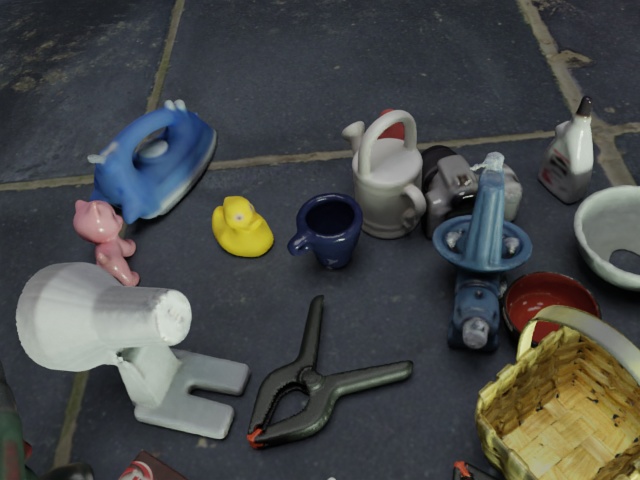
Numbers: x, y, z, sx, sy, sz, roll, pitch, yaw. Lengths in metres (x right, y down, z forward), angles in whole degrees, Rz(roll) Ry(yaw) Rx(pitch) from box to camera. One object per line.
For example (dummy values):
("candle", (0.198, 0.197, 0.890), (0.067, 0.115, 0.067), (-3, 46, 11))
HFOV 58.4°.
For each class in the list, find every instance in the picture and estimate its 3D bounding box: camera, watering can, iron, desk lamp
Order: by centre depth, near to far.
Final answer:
("desk lamp", (-0.204, 0.119, 0.654), (0.203, 0.214, 0.118), (7, 51, 13))
("watering can", (0.090, -0.103, 0.817), (0.172, 0.194, 0.101), (27, 58, 27))
("camera", (0.208, -0.089, 0.851), (0.143, 0.101, 0.136), (-13, 50, -4))
("iron", (-0.268, -0.152, 0.937), (0.118, 0.142, 0.259), (22, 56, 23))

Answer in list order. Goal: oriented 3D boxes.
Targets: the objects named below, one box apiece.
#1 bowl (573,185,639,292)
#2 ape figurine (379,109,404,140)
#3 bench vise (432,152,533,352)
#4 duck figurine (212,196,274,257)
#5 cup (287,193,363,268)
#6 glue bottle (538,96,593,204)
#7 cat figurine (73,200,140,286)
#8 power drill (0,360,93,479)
("bowl", (0.417, 0.010, 0.760), (0.167, 0.075, 0.167), (-3, 50, 4))
("ape figurine", (0.116, -0.176, 0.942), (0.077, 0.092, 0.076), (-2, 50, 6))
("bench vise", (0.205, 0.019, 0.683), (0.121, 0.220, 0.207), (-8, 50, 1))
("duck figurine", (-0.122, -0.031, 0.854), (0.104, 0.086, 0.078), (28, 59, 27))
("cup", (0.007, 0.003, 0.803), (0.118, 0.095, 0.091), (-37, 55, -22))
("glue bottle", (0.362, -0.135, 0.823), (0.037, 0.173, 0.078), (-27, 52, -15))
("cat figurine", (-0.317, -0.003, 0.833), (0.067, 0.118, 0.127), (-18, 50, -8))
("power drill", (-0.301, 0.237, 0.570), (0.076, 0.209, 0.229), (-20, 50, -9))
